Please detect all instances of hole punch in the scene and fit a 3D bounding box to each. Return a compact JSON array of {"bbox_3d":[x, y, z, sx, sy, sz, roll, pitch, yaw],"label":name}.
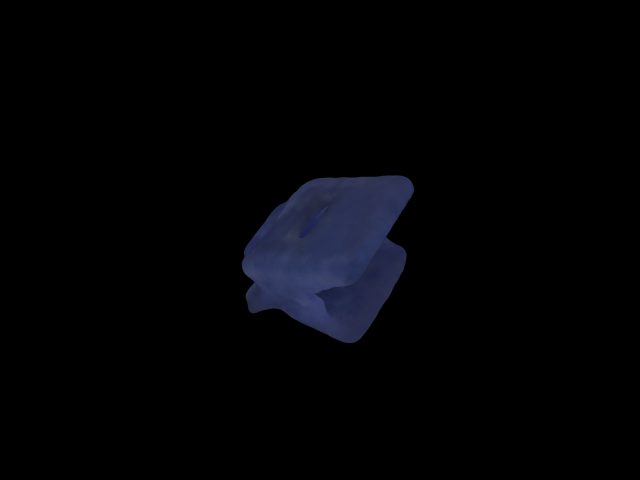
[{"bbox_3d":[0.004,0.001,0.400,0.101,0.091,0.109,22,52,18],"label":"hole punch"}]
